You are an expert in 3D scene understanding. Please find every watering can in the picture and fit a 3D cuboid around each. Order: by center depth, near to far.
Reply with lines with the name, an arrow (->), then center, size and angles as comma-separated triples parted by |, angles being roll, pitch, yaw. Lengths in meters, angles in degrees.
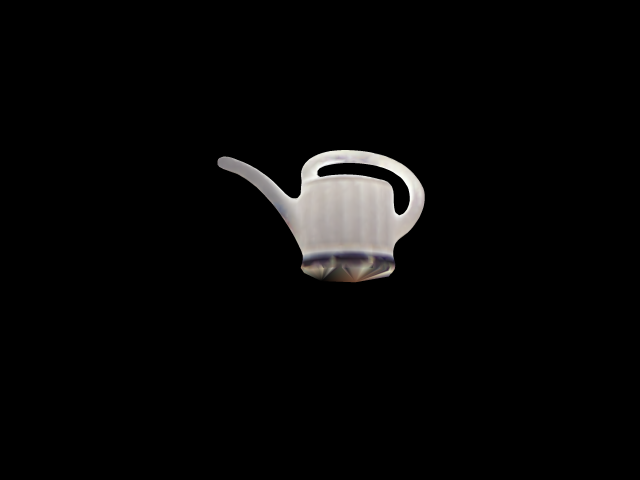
watering can -> 0.003, -0.043, 0.850 | 0.348, 0.227, 0.103 | 1, -15, -4
